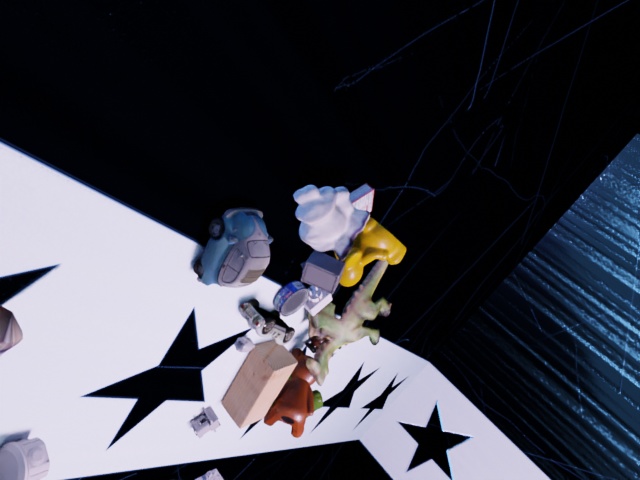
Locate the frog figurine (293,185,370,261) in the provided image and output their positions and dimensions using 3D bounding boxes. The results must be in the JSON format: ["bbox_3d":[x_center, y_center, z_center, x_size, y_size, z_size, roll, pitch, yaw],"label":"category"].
[{"bbox_3d":[0.003,-0.052,1.028,0.158,0.125,0.136,32,112,-25],"label":"frog figurine"}]

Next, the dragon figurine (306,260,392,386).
[{"bbox_3d":[0.068,0.190,1.386,0.241,0.123,0.410,16,92,-49],"label":"dragon figurine"}]

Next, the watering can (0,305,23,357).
[{"bbox_3d":[-0.460,0.164,0.617,0.226,0.105,0.341,-43,149,-9],"label":"watering can"}]
